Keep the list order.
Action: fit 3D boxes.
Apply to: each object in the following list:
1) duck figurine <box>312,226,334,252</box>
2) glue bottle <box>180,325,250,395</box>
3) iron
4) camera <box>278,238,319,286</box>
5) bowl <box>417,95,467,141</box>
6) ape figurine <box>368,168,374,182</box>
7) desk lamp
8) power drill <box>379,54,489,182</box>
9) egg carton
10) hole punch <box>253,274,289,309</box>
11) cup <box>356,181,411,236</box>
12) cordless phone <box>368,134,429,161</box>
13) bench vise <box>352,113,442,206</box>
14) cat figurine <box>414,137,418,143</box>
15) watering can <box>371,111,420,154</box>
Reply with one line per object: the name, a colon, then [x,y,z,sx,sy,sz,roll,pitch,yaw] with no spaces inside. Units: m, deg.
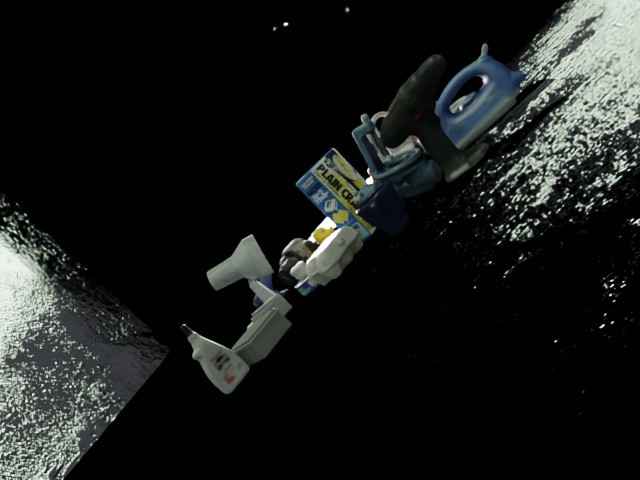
duck figurine: [0.015,0.006,1.589,0.104,0.086,0.077,-43,6,18]
glue bottle: [-0.232,0.243,1.213,0.037,0.173,0.078,-37,10,51]
iron: [0.336,-0.314,1.312,0.258,0.141,0.119,-43,6,16]
camera: [-0.079,0.071,1.710,0.143,0.101,0.137,-38,9,49]
bowl: [0.334,-0.287,1.470,0.167,0.075,0.167,-44,6,6]
ape figurine: [0.187,-0.195,1.768,0.076,0.092,0.077,-48,7,-26]
desk lamp: [-0.191,0.122,1.573,0.203,0.213,0.118,-45,6,-4]
power drill: [0.226,-0.225,1.124,0.076,0.208,0.229,-49,8,-37]
egg carton: [0.034,0.035,1.331,0.150,0.069,0.107,-49,7,-38]
hole punch: [-0.160,0.160,1.697,0.101,0.091,0.108,-47,6,-22]
cup: [0.132,-0.052,1.126,0.091,0.095,0.118,-43,6,13]
cordless phone: [0.188,-0.224,1.495,0.094,0.185,0.147,-48,7,-28]
bench vise: [0.128,-0.155,1.256,0.207,0.220,0.121,-42,7,21]
cat figurine: [0.301,-0.309,1.646,0.067,0.118,0.128,-42,7,23]
watering can: [0.237,-0.312,1.731,0.172,0.194,0.101,-38,9,49]
